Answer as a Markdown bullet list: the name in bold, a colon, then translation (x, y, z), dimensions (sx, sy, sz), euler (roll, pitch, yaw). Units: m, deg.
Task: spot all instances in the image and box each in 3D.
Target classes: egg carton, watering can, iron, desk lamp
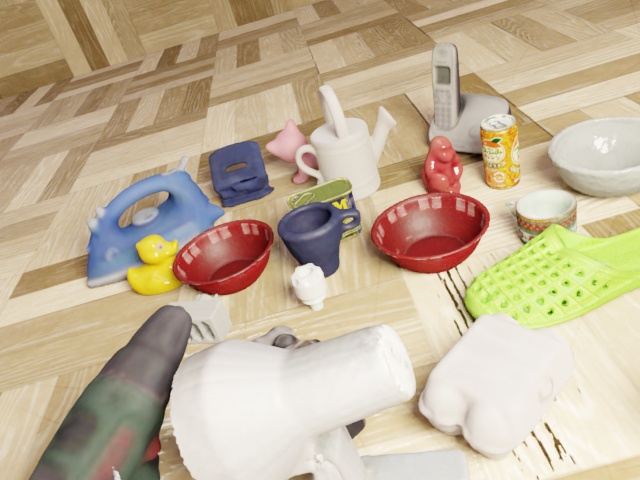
- **egg carton**: translation (0.174, 0.138, 0.558), dimensions (0.107, 0.069, 0.150), euler (18, 46, 42)
- **watering can**: translation (0.042, -0.173, 0.974), dimensions (0.173, 0.194, 0.100), euler (-31, 35, -20)
- **iron**: translation (-0.303, -0.034, 0.977), dimensions (0.259, 0.142, 0.118), euler (-31, 35, -20)
- **desk lamp**: translation (0.010, 0.162, 0.465), dimensions (0.203, 0.214, 0.118), euler (-11, 33, 11)

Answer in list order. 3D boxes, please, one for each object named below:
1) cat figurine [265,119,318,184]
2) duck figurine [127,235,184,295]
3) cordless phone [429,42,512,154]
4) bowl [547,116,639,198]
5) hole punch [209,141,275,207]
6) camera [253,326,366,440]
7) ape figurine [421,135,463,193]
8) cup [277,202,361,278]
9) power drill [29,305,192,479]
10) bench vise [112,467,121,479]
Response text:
- **cat figurine**: translation (-0.031, -0.171, 1.076), dimensions (0.127, 0.118, 0.067), euler (-7, 34, 17)
- **duck figurine**: translation (-0.261, 0.033, 0.908), dimensions (0.104, 0.086, 0.077), euler (-18, 32, -1)
- **cordless phone**: translation (0.252, -0.246, 0.991), dimensions (0.147, 0.185, 0.094), euler (18, 47, 43)
- **bowl**: translation (0.412, -0.108, 0.811), dimensions (0.167, 0.075, 0.167), euler (-12, 33, 8)
- **hole punch**: translation (-0.152, -0.128, 1.095), dimensions (0.108, 0.091, 0.101), euler (-17, 32, 1)
- **camera**: translation (-0.047, 0.165, 0.593), dimensions (0.137, 0.101, 0.142), euler (-35, 36, -25)
- **ape figurine**: translation (0.196, -0.123, 0.920), dimensions (0.078, 0.092, 0.075), euler (-34, 36, -23)
- **cup**: translation (0.008, 0.003, 0.817), dimensions (0.117, 0.095, 0.091), euler (-14, 32, 5)
- **power drill**: translation (-0.149, 0.200, 0.488), dimensions (0.075, 0.209, 0.230), euler (2, 37, 27)
- **bench vise**: translation (-0.139, 0.255, 0.389), dimensions (0.207, 0.220, 0.121), euler (-22, 33, -8)
